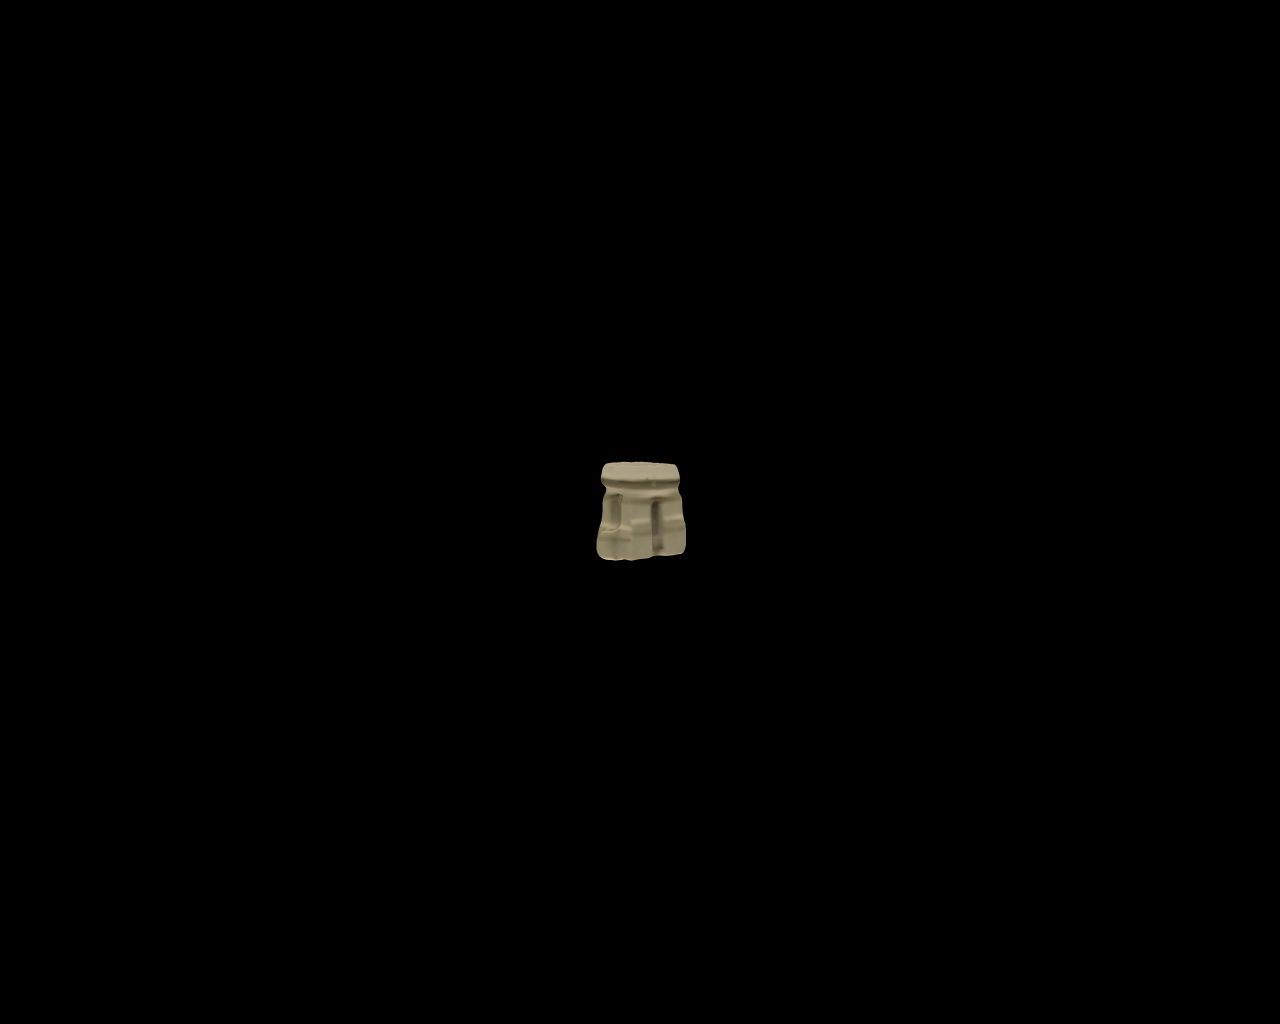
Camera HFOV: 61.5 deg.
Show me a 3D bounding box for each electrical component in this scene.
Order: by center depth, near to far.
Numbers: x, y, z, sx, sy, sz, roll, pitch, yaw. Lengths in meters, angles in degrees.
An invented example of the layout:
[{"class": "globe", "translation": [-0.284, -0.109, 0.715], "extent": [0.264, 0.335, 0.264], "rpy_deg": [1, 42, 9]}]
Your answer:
[{"class": "electrical component", "translation": [0.001, -0.003, 0.650], "extent": [0.066, 0.055, 0.048], "rpy_deg": [-6, 9, -36]}]
